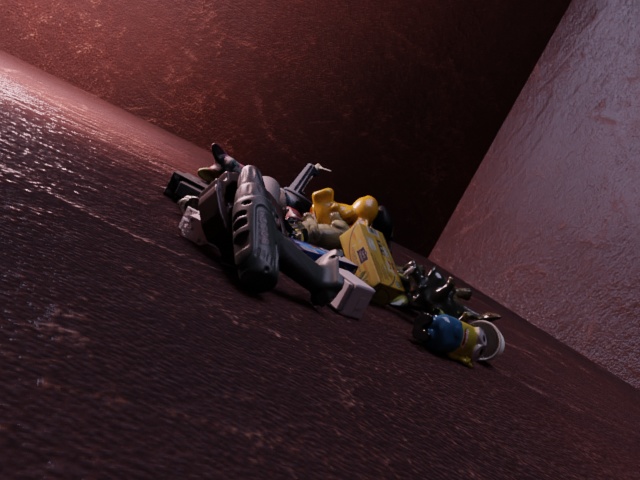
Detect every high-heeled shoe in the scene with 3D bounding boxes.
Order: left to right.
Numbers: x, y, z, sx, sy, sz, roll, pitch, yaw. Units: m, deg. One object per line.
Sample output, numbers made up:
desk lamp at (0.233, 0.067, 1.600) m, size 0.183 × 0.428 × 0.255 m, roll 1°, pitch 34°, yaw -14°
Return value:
high-heeled shoe at (0.165, 0.011, 1.510) m, size 0.086 × 0.145 × 0.248 m, roll -1°, pitch -20°, yaw -2°

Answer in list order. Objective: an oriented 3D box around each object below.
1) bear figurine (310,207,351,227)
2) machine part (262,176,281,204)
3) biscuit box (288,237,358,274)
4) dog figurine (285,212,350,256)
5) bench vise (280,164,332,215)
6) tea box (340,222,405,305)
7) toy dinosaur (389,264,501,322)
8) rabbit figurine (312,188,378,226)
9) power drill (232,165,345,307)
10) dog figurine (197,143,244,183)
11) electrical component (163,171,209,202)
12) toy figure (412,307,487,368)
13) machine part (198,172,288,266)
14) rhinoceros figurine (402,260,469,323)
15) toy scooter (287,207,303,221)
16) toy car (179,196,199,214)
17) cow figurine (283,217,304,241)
bear figurine at (0.029, -0.016, 1.542) m, size 0.132 × 0.120 × 0.196 m, roll 28°, pitch 0°, yaw -29°
machine part at (-0.137, -0.081, 1.256) m, size 0.079 × 0.079 × 0.243 m, roll 26°, pitch 31°, yaw -14°
biscuit box at (-0.006, 0.051, 1.095) m, size 0.059 × 0.062 × 0.202 m, roll 34°, pitch 9°, yaw 38°
dog figurine at (-0.005, 0.000, 1.255) m, size 0.172 × 0.121 × 0.190 m, roll 0°, pitch 6°, yaw 13°
bench vise at (-0.076, -0.153, 1.698) m, size 0.129 × 0.240 × 0.223 m, roll 28°, pitch -11°, yaw 37°
tea box at (0.117, 0.054, 1.220) m, size 0.098 × 0.068 × 0.170 m, roll 23°, pitch 41°, yaw -41°
toy dinosaur at (0.216, 0.114, 1.346) m, size 0.472 × 0.105 × 0.198 m, roll 19°, pitch 7°, yaw 23°
rabbit figurine at (0.073, -0.063, 1.392) m, size 0.121 × 0.173 × 0.162 m, roll 96°, pitch -21°, yaw -58°
power drill at (-0.053, 0.003, 0.865) m, size 0.207 × 0.086 × 0.232 m, roll 41°, pitch 32°, yaw -35°
dog figurine at (-0.246, -0.163, 1.342) m, size 0.192 × 0.108 × 0.219 m, roll 25°, pitch -10°, yaw 26°
electrical component at (-0.280, -0.104, 1.197) m, size 0.115 × 0.058 × 0.134 m, roll 25°, pitch 6°, yaw -8°
toy figure at (0.251, 0.183, 1.048) m, size 0.180 × 0.082 × 0.089 m, roll 21°, pitch 12°, yaw -32°
machine part at (-0.129, -0.030, 0.918) m, size 0.179 × 0.056 × 0.179 m, roll 39°, pitch 33°, yaw -32°
rhinoceros figurine at (0.252, 0.128, 1.188) m, size 0.190 × 0.112 × 0.073 m, roll 64°, pitch 8°, yaw 17°
toy scooter at (-0.058, -0.030, 1.459) m, size 0.135 × 0.075 × 0.184 m, roll 27°, pitch 9°, yaw -28°
toy car at (-0.184, -0.031, 1.039) m, size 0.202 × 0.056 × 0.073 m, roll 28°, pitch 13°, yaw 16°
cow figurine at (-0.091, -0.018, 1.129) m, size 0.167 × 0.098 × 0.068 m, roll 26°, pitch 1°, yaw -14°
